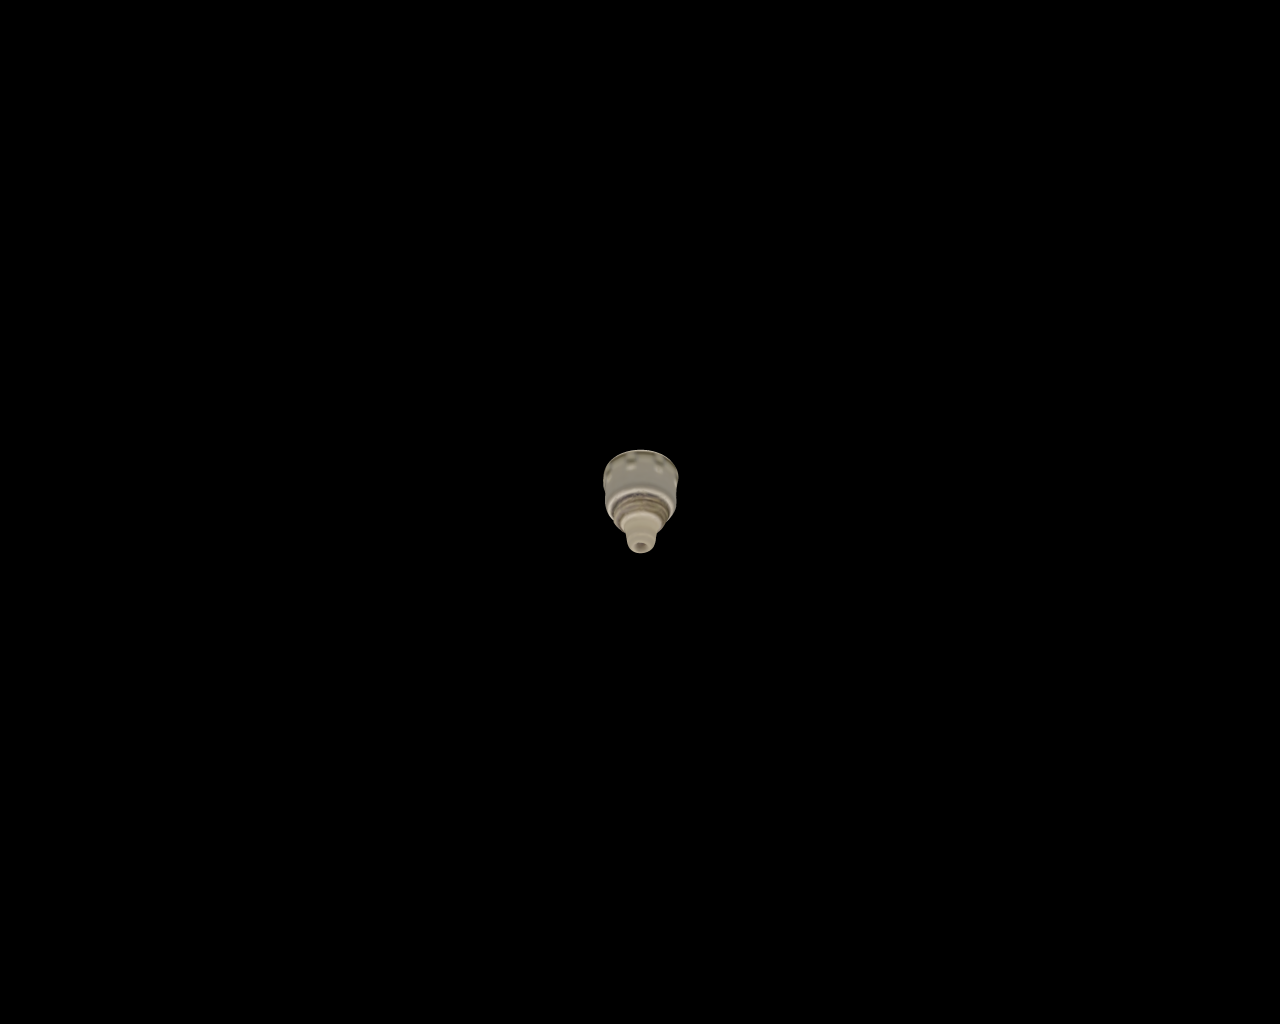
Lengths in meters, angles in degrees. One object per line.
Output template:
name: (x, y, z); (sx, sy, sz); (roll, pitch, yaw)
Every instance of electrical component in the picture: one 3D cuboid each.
electrical component: (0.001, -0.003, 0.650); (0.048, 0.062, 0.048); (0, -38, 0)
